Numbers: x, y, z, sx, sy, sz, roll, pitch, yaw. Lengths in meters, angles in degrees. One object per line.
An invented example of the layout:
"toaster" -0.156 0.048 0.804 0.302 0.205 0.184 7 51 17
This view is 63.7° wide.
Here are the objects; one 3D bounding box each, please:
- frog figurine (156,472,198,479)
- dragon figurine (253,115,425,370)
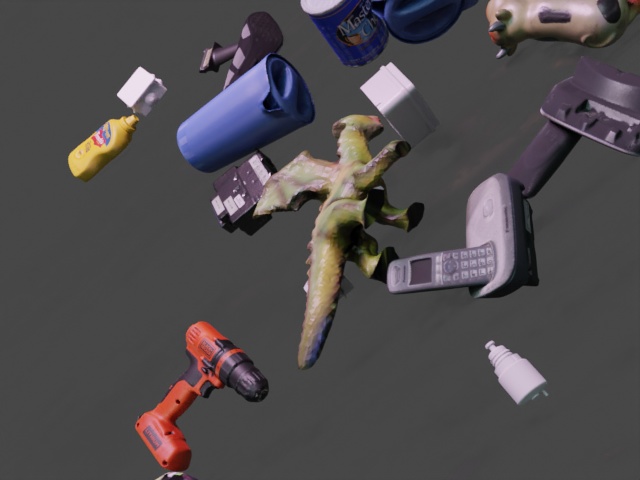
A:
"frog figurine" -0.193 0.402 0.679 0.137 0.124 0.158 -9 98 20
"dragon figurine" 0.002 -0.038 0.752 0.244 0.120 0.416 16 63 41
